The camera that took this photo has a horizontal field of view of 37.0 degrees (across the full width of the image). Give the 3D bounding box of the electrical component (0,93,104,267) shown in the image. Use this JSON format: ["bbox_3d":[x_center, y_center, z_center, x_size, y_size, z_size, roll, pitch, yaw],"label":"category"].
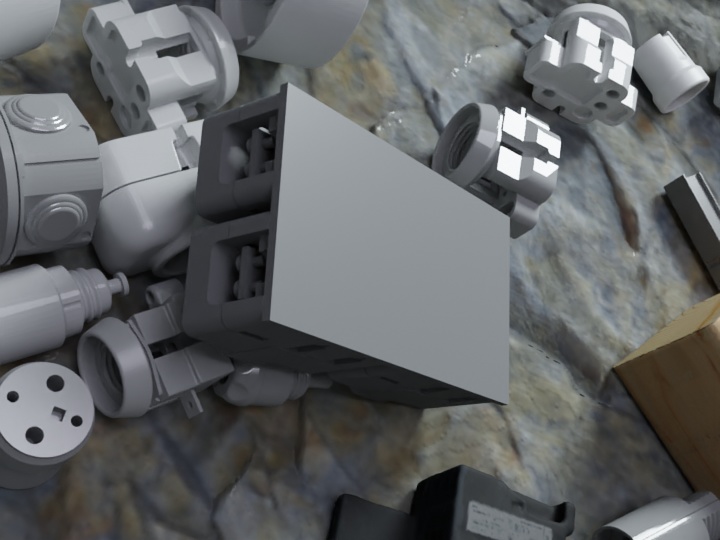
[{"bbox_3d":[-0.157,-0.043,0.492,0.051,0.080,0.080,-10,74,-38],"label":"electrical component"}]

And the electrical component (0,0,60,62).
[{"bbox_3d":[-0.185,-0.149,0.509,0.060,0.108,0.108,-27,83,-41],"label":"electrical component"}]

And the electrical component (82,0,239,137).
[{"bbox_3d":[-0.101,-0.106,0.565,0.057,0.058,0.078,-24,81,-32],"label":"electrical component"}]

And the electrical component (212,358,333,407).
[{"bbox_3d":[-0.042,0.052,0.540,0.061,0.035,0.035,9,64,-34],"label":"electrical component"}]

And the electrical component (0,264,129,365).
[{"bbox_3d":[-0.144,0.017,0.495,0.078,0.040,0.040,-18,78,-34],"label":"electrical component"}]

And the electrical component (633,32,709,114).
[{"bbox_3d":[0.222,-0.143,0.774,0.040,0.040,0.046,-23,74,-35],"label":"electrical component"}]

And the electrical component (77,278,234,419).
[{"bbox_3d":[-0.098,0.041,0.507,0.055,0.048,0.066,-19,81,-41],"label":"electrical component"}]

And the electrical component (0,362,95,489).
[{"bbox_3d":[-0.142,0.067,0.464,0.045,0.055,0.045,12,63,-25],"label":"electrical component"}]

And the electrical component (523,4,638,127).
[{"bbox_3d":[0.151,-0.140,0.722,0.078,0.058,0.057,24,61,-18],"label":"electrical component"}]

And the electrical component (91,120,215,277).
[{"bbox_3d":[-0.089,-0.035,0.541,0.095,0.054,0.059,-19,79,-34],"label":"electrical component"}]

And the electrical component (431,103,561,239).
[{"bbox_3d":[0.081,-0.066,0.649,0.057,0.058,0.078,24,58,-21],"label":"electrical component"}]

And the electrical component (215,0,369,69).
[{"bbox_3d":[-0.030,-0.165,0.603,0.060,0.108,0.108,12,63,-31],"label":"electrical component"}]

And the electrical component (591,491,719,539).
[{"bbox_3d":[0.175,0.152,0.610,0.081,0.043,0.043,-15,76,-33],"label":"electrical component"}]

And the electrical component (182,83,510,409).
[{"bbox_3d":[0.000,0.000,0.528,0.186,0.060,0.105,24,62,-48],"label":"electrical component"}]

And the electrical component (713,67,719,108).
[{"bbox_3d":[0.316,-0.137,0.804,0.089,0.055,0.050,19,49,3],"label":"electrical component"}]
